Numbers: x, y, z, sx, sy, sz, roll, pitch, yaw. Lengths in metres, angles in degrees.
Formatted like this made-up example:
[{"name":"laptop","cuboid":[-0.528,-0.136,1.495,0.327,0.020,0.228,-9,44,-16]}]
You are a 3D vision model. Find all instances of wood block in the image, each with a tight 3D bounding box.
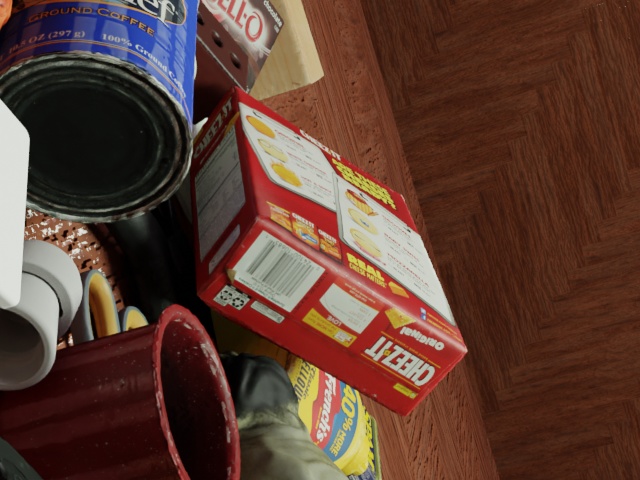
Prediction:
[{"name":"wood block","cuboid":[-0.073,-0.235,0.990,0.090,0.091,0.206,-61,135,-74]}]

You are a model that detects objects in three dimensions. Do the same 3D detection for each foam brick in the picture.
[{"name":"foam brick","cuboid":[-0.095,-0.135,0.787,0.078,0.051,0.053,48,24,-32]}]

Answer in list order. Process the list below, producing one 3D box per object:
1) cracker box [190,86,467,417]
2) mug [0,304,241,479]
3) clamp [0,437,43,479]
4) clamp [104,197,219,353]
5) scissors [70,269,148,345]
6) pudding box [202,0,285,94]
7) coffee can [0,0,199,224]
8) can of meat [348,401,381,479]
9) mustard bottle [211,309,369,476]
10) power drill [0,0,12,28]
[{"name":"cracker box","cuboid":[-0.005,0.001,0.715,0.164,0.072,0.214,32,19,-23]},{"name":"mug","cuboid":[-0.087,0.082,0.482,0.117,0.081,0.093,-24,98,-79]},{"name":"clamp","cuboid":[-0.110,0.098,0.348,0.165,0.036,0.210,48,-11,37]},{"name":"clamp","cuboid":[-0.099,0.000,0.658,0.120,0.039,0.171,-77,155,-58]},{"name":"scissors","cuboid":[-0.096,0.114,0.567,0.096,0.016,0.202,17,58,-77]},{"name":"pudding box","cuboid":[-0.082,-0.177,0.867,0.090,0.039,0.113,-65,148,-17]},{"name":"coffee can","cuboid":[-0.114,-0.093,0.543,0.140,0.103,0.102,-95,164,-45]},{"name":"can of meat","cuboid":[0.011,0.166,0.935,0.102,0.057,0.084,-91,159,-55]},{"name":"mustard bottle","cuboid":[-0.016,0.116,0.760,0.191,0.058,0.096,52,42,-40]},{"name":"power drill","cuboid":[-0.190,-0.190,0.426,0.184,0.057,0.187,55,24,-68]}]
